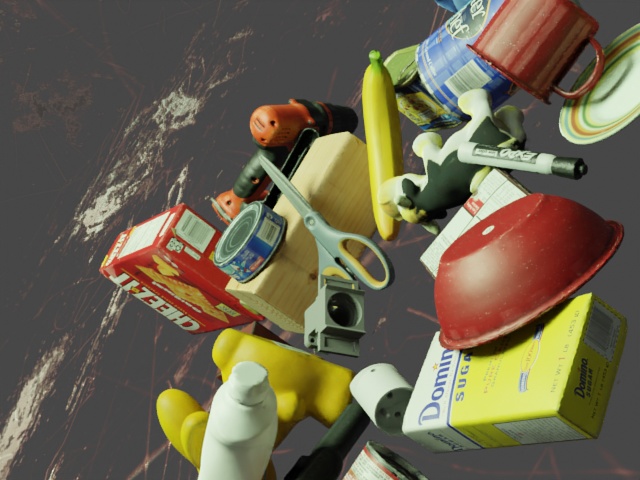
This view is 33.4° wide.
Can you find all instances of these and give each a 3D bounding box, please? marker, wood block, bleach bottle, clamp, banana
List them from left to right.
[{"bbox_3d":[-0.073,0.206,0.859,0.102,0.068,0.251,-74,-4,-56],"label":"bleach bottle"},{"bbox_3d":[-0.071,-0.026,1.318,0.164,0.036,0.210,-50,-10,-45],"label":"clamp"},{"bbox_3d":[-0.013,0.204,0.880,0.120,0.039,0.171,-58,-9,17],"label":"clamp"},{"bbox_3d":[-0.004,-0.008,1.180,0.206,0.090,0.090,-59,21,-13],"label":"wood block"},{"bbox_3d":[0.065,-0.099,1.127,0.037,0.198,0.069,-5,8,19],"label":"banana"},{"bbox_3d":[0.173,-0.068,0.918,0.121,0.020,0.020,14,67,40],"label":"marker"}]

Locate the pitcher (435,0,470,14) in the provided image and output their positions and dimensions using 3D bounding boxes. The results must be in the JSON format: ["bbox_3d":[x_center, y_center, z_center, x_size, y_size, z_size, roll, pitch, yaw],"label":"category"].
[{"bbox_3d":[0.218,-0.329,1.169,0.242,0.149,0.145,-78,14,-54],"label":"pitcher"}]

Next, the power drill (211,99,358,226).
[{"bbox_3d":[-0.047,-0.101,1.387,0.057,0.184,0.188,48,123,27],"label":"power drill"}]

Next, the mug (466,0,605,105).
[{"bbox_3d":[0.197,-0.171,0.931,0.117,0.093,0.081,44,108,29],"label":"mug"}]

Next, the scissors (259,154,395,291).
[{"bbox_3d":[-0.007,0.001,1.104,0.016,0.202,0.096,-12,-48,-52],"label":"scissors"}]

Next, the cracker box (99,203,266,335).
[{"bbox_3d":[-0.166,0.045,1.350,0.214,0.164,0.072,-18,39,58],"label":"cracker box"}]

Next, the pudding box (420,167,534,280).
[{"bbox_3d":[0.143,0.000,0.919,0.113,0.039,0.090,-53,21,10],"label":"pudding box"}]

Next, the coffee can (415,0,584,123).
[{"bbox_3d":[0.178,-0.196,1.056,0.141,0.102,0.102,-38,26,38],"label":"coffee can"}]

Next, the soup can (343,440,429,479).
[{"bbox_3d":[0.034,0.209,0.788,0.102,0.068,0.068,-54,20,1],"label":"soup can"}]

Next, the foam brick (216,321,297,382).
[{"bbox_3d":[-0.057,0.132,1.098,0.053,0.078,0.051,-35,27,38],"label":"foam brick"}]

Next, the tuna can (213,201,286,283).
[{"bbox_3d":[-0.076,0.001,1.142,0.086,0.033,0.086,-44,24,25],"label":"tuna can"}]

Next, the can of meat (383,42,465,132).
[{"bbox_3d":[0.117,-0.165,1.168,0.057,0.084,0.102,-59,20,-12],"label":"can of meat"}]

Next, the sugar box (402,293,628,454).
[{"bbox_3d":[0.135,0.100,0.769,0.177,0.048,0.093,-21,39,54],"label":"sugar box"}]

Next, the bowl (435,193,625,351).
[{"bbox_3d":[0.142,0.013,0.797,0.162,0.055,0.162,-35,7,5],"label":"bowl"}]
